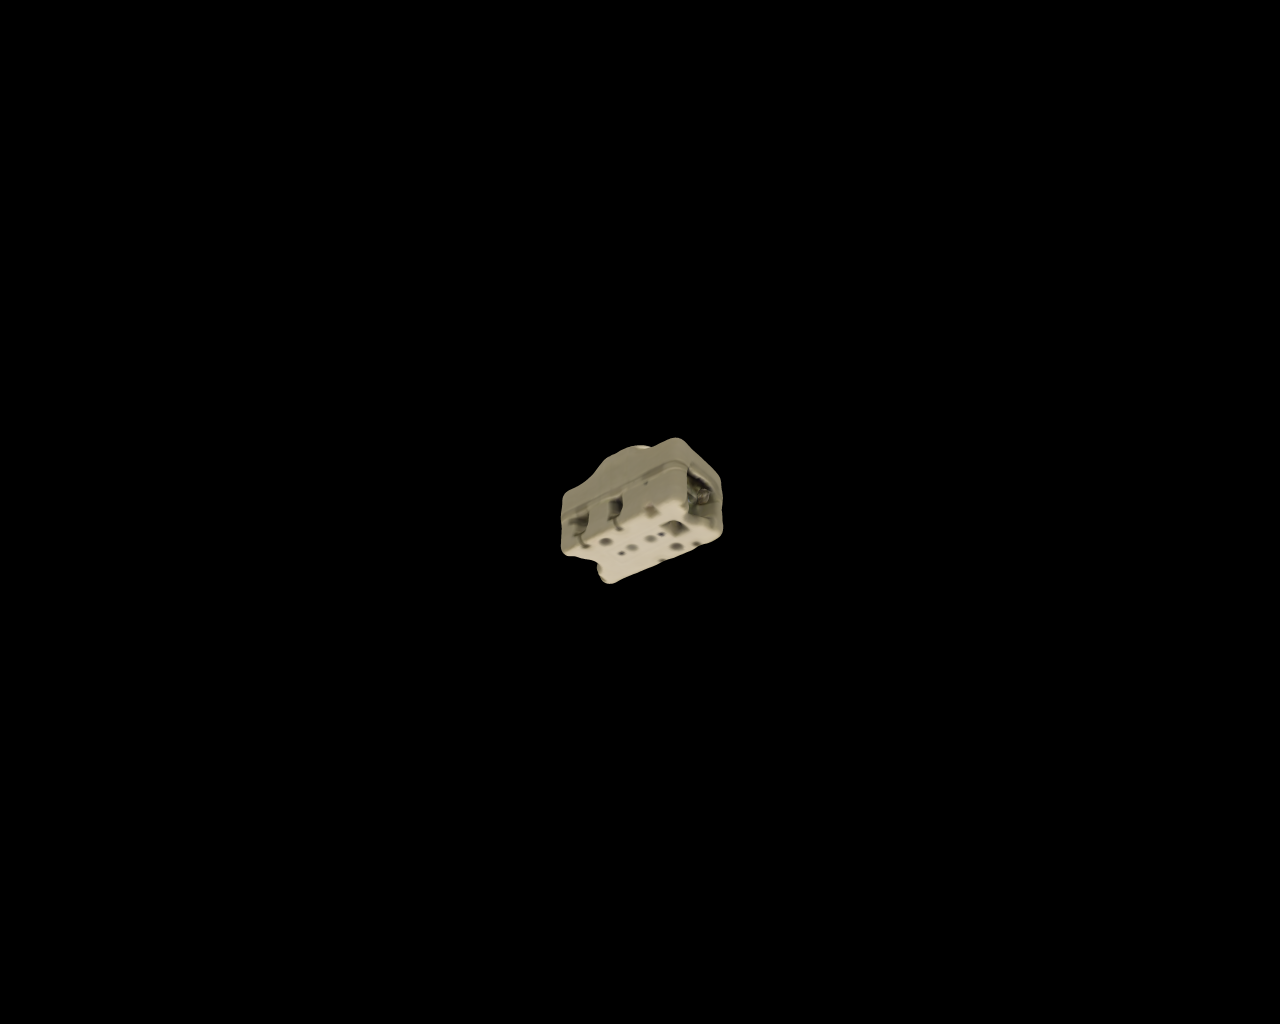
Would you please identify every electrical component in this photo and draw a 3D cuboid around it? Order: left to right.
[{"bbox_3d":[0.001,-0.003,0.650,0.089,0.056,0.050,-25,-45,28],"label":"electrical component"}]
